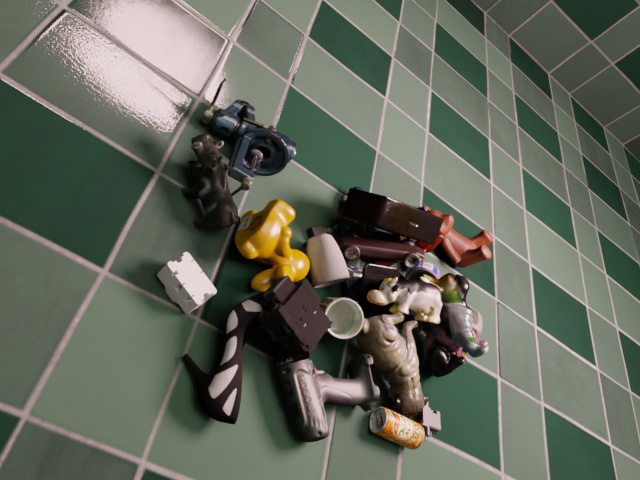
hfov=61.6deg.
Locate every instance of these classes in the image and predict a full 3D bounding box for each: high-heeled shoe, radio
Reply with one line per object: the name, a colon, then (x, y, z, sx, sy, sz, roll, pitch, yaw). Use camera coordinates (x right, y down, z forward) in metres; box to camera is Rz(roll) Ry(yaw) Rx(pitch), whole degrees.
high-heeled shoe: (-0.121, 0.195, 0.937, 0.145, 0.086, 0.249, 44, 57, 13)
radio: (0.169, -0.054, 1.255, 0.229, 0.131, 0.073, 17, 93, -42)

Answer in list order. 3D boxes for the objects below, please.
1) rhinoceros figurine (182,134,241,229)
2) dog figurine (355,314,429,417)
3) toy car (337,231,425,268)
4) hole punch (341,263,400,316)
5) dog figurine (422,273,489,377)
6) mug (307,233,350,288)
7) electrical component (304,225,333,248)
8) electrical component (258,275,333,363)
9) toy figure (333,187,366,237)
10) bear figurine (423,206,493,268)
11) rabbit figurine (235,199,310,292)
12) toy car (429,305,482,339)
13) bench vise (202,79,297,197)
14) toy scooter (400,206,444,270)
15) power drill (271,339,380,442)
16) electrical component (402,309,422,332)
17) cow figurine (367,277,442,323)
rhinoceros figurine: (-0.213, -0.111, 1.048, 0.073, 0.112, 0.190, -9, 78, -42)
dog figurine: (0.145, 0.261, 1.110, 0.172, 0.121, 0.190, 14, 57, -34)
toy car: (0.139, 0.026, 1.234, 0.202, 0.053, 0.089, 8, 21, -4)
hole punch: (0.107, 0.111, 1.214, 0.142, 0.092, 0.115, 13, 84, -38)
dog figurine: (0.284, 0.182, 1.245, 0.219, 0.191, 0.108, 60, 18, 12)
mug: (0.018, 0.042, 1.163, 0.109, 0.081, 0.107, 0, 73, -60)
electrical component: (-0.003, -0.004, 1.225, 0.094, 0.021, 0.063, -3, 66, -41)
electrical component: (-0.047, 0.134, 0.967, 0.134, 0.058, 0.115, 56, 35, -11)
toy figure: (0.077, -0.067, 1.313, 0.064, 0.057, 0.154, 11, 49, 11)
bear figurine: (0.369, -0.021, 1.485, 0.195, 0.132, 0.120, 50, 36, -12)
rabbit figurine: (-0.080, 0.027, 1.075, 0.173, 0.122, 0.162, 48, 32, -34)
toy car: (0.348, 0.203, 1.338, 0.161, 0.103, 0.109, 37, 44, -20)
bench vise: (-0.158, -0.198, 1.146, 0.223, 0.129, 0.241, 32, 40, -23)
toy scooter: (0.258, -0.019, 1.378, 0.075, 0.135, 0.184, 18, 52, -30)
power drill: (0.010, 0.257, 1.027, 0.207, 0.086, 0.232, 11, 56, -42)
electrical component: (0.212, 0.153, 1.247, 0.119, 0.048, 0.075, 77, 20, -45)
cow figurine: (0.186, 0.116, 1.161, 0.167, 0.068, 0.098, 20, 80, -18)
